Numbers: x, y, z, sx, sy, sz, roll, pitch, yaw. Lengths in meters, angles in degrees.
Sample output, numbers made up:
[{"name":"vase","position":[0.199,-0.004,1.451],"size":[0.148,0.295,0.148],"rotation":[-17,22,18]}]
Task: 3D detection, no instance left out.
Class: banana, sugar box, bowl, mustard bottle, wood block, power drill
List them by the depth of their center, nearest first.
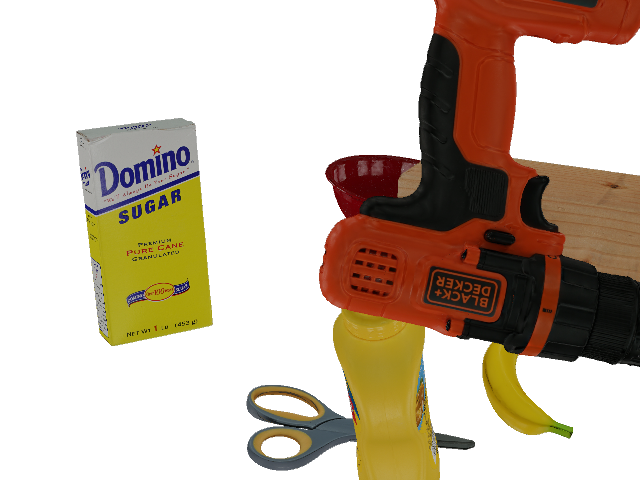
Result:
[{"name":"power drill","position":[0.104,-0.038,0.510],"size":[0.184,0.188,0.057],"rotation":[12,3,-2]},{"name":"mustard bottle","position":[0.043,0.093,0.694],"size":[0.058,0.191,0.096],"rotation":[-4,42,7]},{"name":"wood block","position":[0.171,-0.007,0.829],"size":[0.206,0.090,0.090],"rotation":[11,24,27]},{"name":"sugar box","position":[-0.144,-0.008,0.887],"size":[0.093,0.176,0.048],"rotation":[-11,19,-24]},{"name":"bowl","position":[0.082,-0.038,1.118],"size":[0.162,0.055,0.162],"rotation":[6,23,-3]},{"name":"banana","position":[0.212,0.158,1.178],"size":[0.069,0.037,0.198],"rotation":[11,26,-14]}]

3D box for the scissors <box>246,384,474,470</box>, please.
[{"name":"scissors","position":[0.025,0.176,0.917],"size":[0.202,0.016,0.096],"rotation":[17,42,12]}]
